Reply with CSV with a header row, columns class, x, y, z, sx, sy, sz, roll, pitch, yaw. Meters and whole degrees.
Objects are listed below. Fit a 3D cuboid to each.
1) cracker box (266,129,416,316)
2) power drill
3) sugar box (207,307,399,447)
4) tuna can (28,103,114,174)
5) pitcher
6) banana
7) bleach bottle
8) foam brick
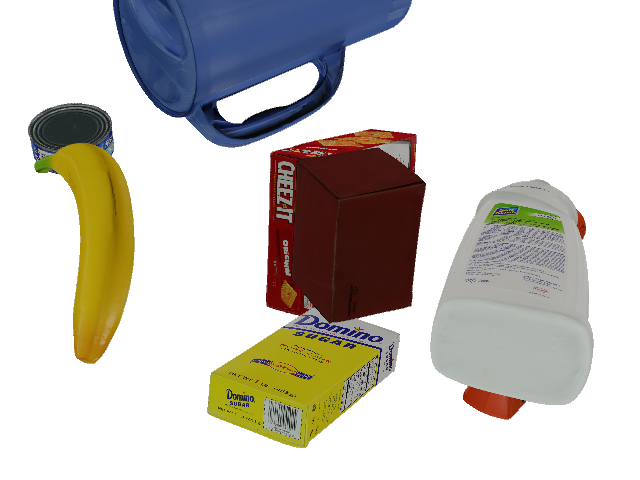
class,x,y,z,sx,sy,sz,roll,pitch,yaw
cracker box,0.025,-0.025,1.133,0.072,0.164,0.213,10,16,29
power drill,0.186,0.072,1.000,0.057,0.188,0.184,24,31,24
sugar box,-0.010,0.111,0.916,0.093,0.048,0.176,16,25,24
tuna can,-0.260,-0.106,1.116,0.086,0.034,0.086,1,41,-1
pitcher,-0.038,-0.192,0.903,0.242,0.149,0.145,-24,44,-28
banana,-0.157,-0.007,0.741,0.037,0.198,0.070,19,-55,-37
bleach bottle,0.149,0.017,0.759,0.103,0.068,0.250,12,28,13
foam brick,0.018,-0.004,0.574,0.052,0.078,0.051,-10,33,-24
